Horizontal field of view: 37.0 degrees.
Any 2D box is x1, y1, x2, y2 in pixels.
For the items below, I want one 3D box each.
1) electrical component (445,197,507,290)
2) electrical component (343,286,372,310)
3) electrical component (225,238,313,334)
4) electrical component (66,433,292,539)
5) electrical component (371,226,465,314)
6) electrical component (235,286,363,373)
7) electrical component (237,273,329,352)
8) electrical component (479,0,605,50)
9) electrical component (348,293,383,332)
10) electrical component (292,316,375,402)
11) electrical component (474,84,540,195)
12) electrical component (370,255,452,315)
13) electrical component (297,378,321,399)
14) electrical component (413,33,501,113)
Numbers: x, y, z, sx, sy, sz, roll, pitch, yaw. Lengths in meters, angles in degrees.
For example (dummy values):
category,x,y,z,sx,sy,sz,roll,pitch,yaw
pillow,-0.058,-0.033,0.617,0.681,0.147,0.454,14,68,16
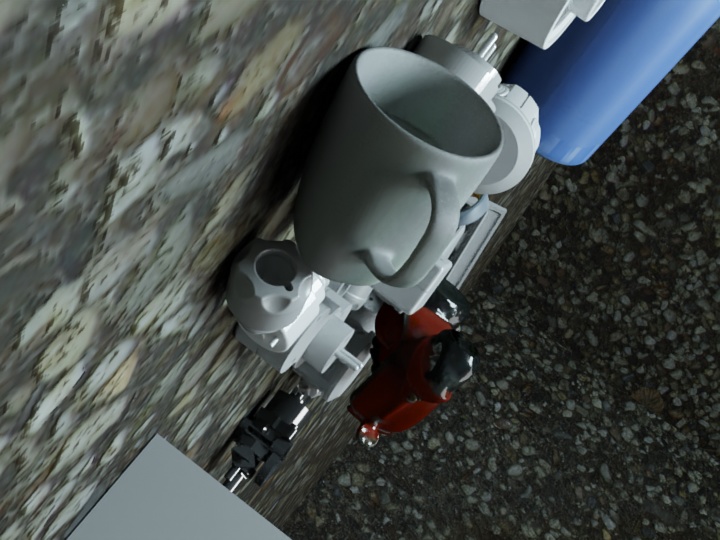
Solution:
category,x,y,z,sx,sy,sz,roll,pitch,yaw
electrical component,0.076,-0.033,1.017,0.063,0.079,0.121,-72,-171,-56
electrical component,0.000,0.000,0.860,0.061,0.035,0.035,-57,172,13
electrical component,-0.050,0.013,0.572,0.043,0.043,0.062,-49,173,-32
electrical component,-0.088,0.206,0.669,0.105,0.186,0.060,-50,172,-22
electrical component,0.043,-0.024,0.910,0.096,0.062,0.061,-49,171,-32
electrical component,-0.029,0.045,0.727,0.052,0.074,0.138,-54,173,5
electrical component,-0.041,0.014,0.645,0.078,0.040,0.040,-49,172,-31
electrical component,0.132,-0.192,0.687,0.108,0.060,0.108,-52,173,-9
electrical component,0.003,0.051,1.079,0.043,0.043,0.081,-46,170,-44
electrical component,-0.023,0.082,1.029,0.080,0.051,0.080,-52,172,-10
electrical component,0.097,-0.102,0.820,0.080,0.080,0.051,-59,176,36
electrical component,0.024,-0.027,0.692,0.075,0.083,0.047,-55,173,10
electrical component,-0.040,0.106,1.082,0.040,0.040,0.078,-58,171,32
electrical component,0.060,-0.110,0.649,0.073,0.052,0.138,-53,172,-2
